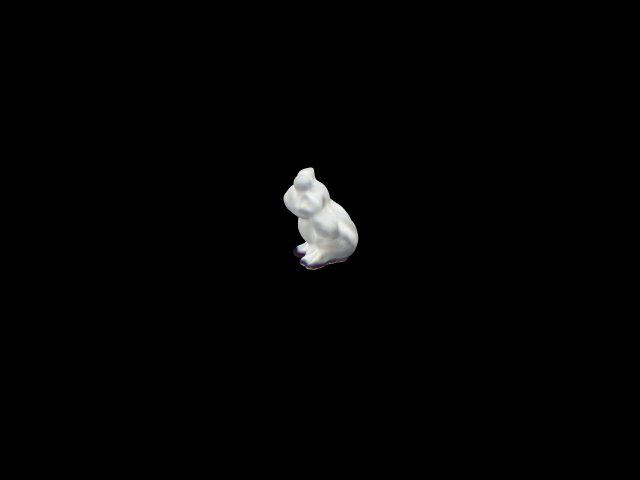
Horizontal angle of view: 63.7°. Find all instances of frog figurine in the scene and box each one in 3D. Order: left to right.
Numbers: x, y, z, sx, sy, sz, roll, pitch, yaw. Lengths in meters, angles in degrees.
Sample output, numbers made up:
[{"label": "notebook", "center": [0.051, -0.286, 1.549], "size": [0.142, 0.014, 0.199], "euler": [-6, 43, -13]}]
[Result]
[{"label": "frog figurine", "center": [0.003, -0.043, 0.850], "size": [0.123, 0.157, 0.139], "euler": [1, 17, 5]}]
